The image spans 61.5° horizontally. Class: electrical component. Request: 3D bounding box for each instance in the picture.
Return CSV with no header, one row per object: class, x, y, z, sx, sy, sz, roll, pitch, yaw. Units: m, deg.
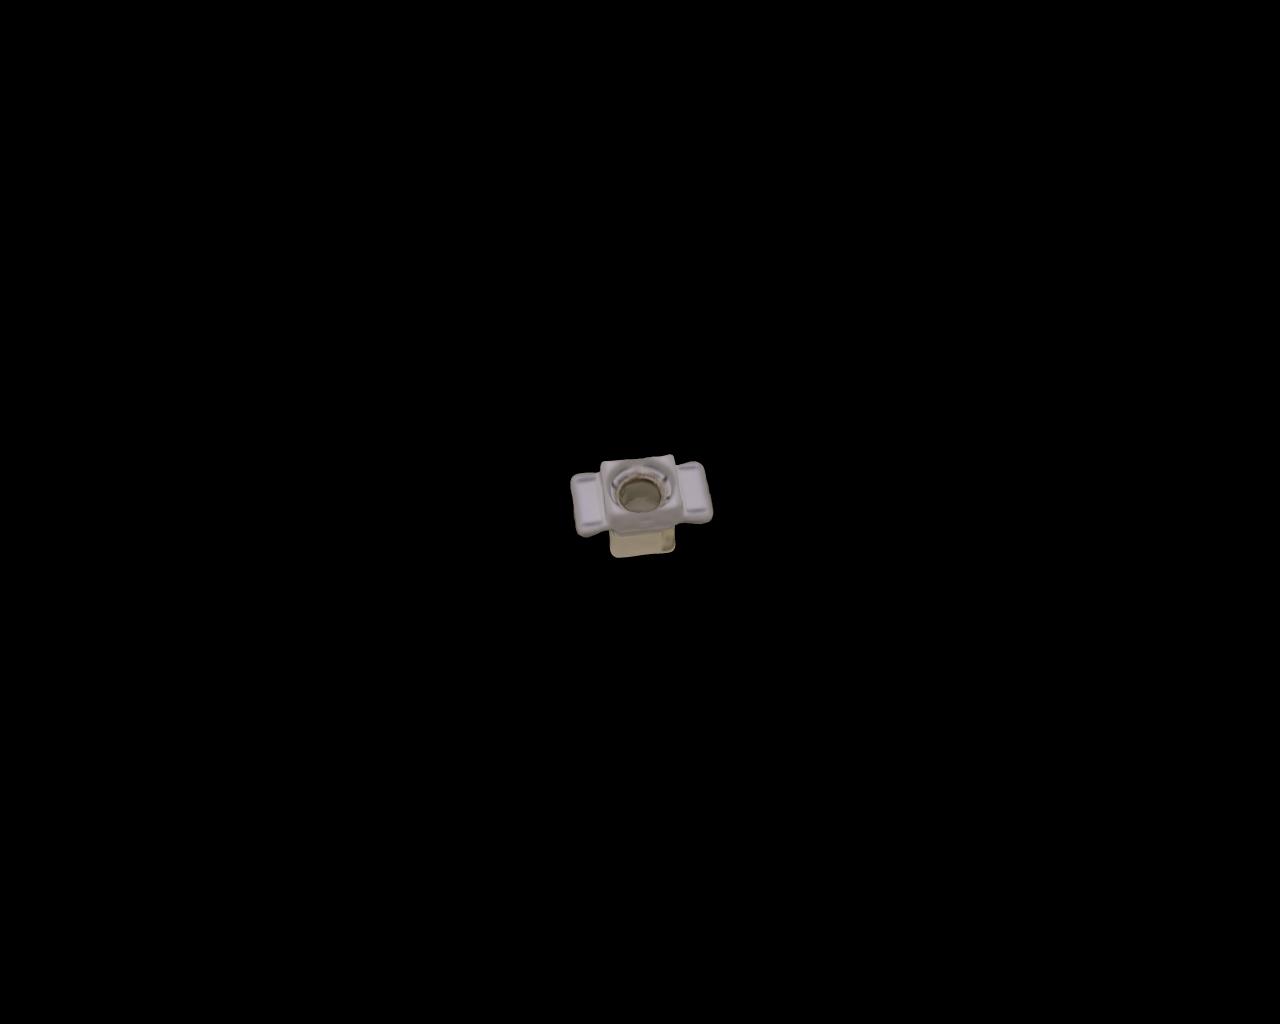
electrical component,0.001,-0.003,0.650,0.081,0.042,0.063,-5,-31,-3
